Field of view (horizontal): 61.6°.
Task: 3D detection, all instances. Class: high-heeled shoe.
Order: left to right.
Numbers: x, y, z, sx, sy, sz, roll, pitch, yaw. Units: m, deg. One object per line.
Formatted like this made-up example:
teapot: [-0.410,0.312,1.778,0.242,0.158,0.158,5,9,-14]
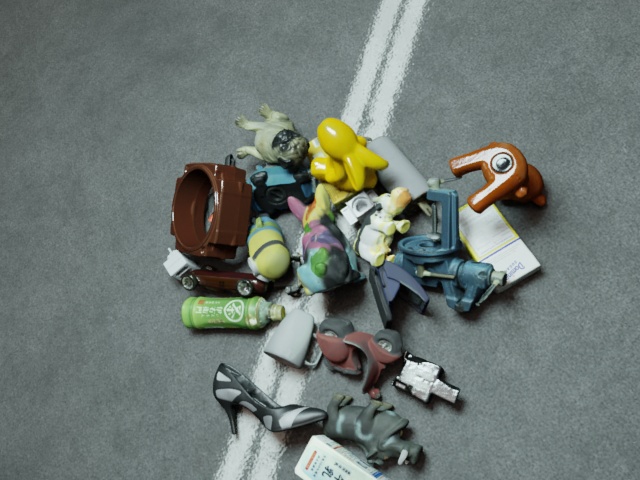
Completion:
high-heeled shoe: [-0.101,0.296,1.043,0.249,0.086,0.145,-16,73,23]

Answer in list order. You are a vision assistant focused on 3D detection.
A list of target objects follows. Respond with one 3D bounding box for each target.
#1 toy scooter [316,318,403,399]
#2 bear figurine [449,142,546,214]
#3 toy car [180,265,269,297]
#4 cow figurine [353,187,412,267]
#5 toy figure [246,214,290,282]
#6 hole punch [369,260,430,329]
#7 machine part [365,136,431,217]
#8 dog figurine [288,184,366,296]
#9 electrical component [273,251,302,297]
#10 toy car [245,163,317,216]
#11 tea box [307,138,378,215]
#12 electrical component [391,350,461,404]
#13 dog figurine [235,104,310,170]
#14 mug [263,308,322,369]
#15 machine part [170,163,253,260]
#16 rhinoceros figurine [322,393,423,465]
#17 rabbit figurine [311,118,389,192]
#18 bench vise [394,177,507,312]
toy scooter: [0.071,0.226,1.022,0.184,0.075,0.135,7,101,34]
bear figurine: [0.341,-0.108,1.002,0.132,0.195,0.120,-29,68,21]
toy car: [-0.204,0.090,1.156,0.202,0.089,0.053,2,106,20]
cow figurine: [0.124,-0.034,1.077,0.098,0.068,0.167,33,111,45]
toy figure: [-0.112,0.009,1.129,0.089,0.082,0.180,-51,29,29]
hole punch: [0.146,0.097,1.017,0.092,0.142,0.116,-20,71,1]
machine part: [0.162,-0.135,1.122,0.079,0.079,0.243,-36,65,3]
dog figurine: [-0.002,-0.003,1.080,0.108,0.191,0.219,-24,80,16]
electrical component: [-0.064,0.070,1.140,0.078,0.045,0.102,0,70,17]
toy car: [-0.085,-0.128,1.192,0.162,0.109,0.103,-11,42,7]
tea box: [0.043,-0.152,1.173,0.098,0.068,0.170,-29,66,7]
electrical component: [0.198,0.258,0.983,0.119,0.047,0.075,19,78,23]
dog figurine: [-0.072,-0.218,1.183,0.191,0.121,0.172,22,45,34]
mug: [-0.043,0.197,1.072,0.110,0.080,0.107,22,71,3]
machine part: [-0.241,-0.064,1.163,0.202,0.087,0.200,9,92,45]
rhinoceros figurine: [0.093,0.345,0.973,0.191,0.073,0.112,12,74,22]
rabbit figurine: [0.046,-0.161,1.044,0.122,0.173,0.162,-40,60,-4]
bench vise: [0.234,0.006,0.990,0.224,0.129,0.240,14,114,49]
